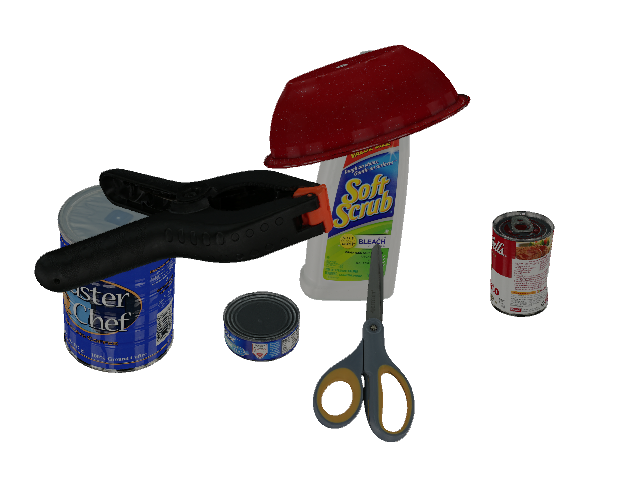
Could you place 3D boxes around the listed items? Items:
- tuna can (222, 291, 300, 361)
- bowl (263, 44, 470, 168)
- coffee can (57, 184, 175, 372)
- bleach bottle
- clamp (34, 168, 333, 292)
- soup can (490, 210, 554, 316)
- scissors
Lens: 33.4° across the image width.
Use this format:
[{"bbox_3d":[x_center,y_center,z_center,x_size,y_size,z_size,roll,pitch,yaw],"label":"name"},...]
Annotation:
[{"bbox_3d":[-0.066,0.096,1.195,0.086,0.034,0.086,1,36,-1],"label":"tuna can"},{"bbox_3d":[0.026,-0.106,0.796,0.162,0.055,0.162,-18,13,4],"label":"bowl"},{"bbox_3d":[-0.182,0.034,0.962,0.102,0.140,0.103,5,38,-4],"label":"coffee can"},{"bbox_3d":[0.036,-0.064,1.067,0.102,0.251,0.068,0,25,-7],"label":"bleach bottle"},{"bbox_3d":[-0.081,-0.008,0.628,0.172,0.039,0.120,-1,38,24],"label":"clamp"},{"bbox_3d":[0.228,0.027,1.210,0.068,0.102,0.068,-2,29,1],"label":"soup can"},{"bbox_3d":[0.030,0.090,0.954,0.096,0.202,0.016,-8,-35,-8],"label":"scissors"}]
